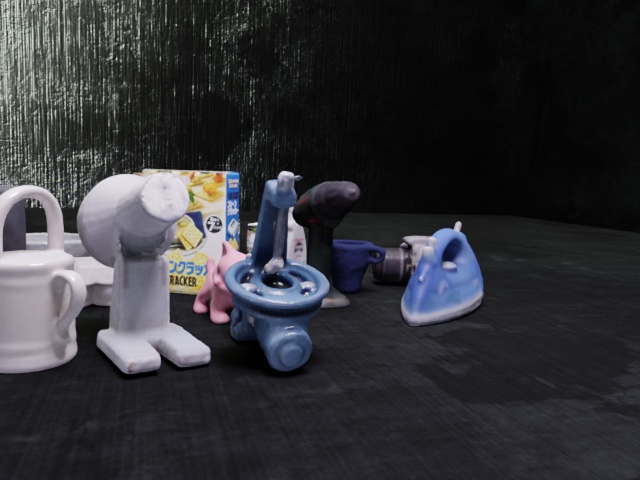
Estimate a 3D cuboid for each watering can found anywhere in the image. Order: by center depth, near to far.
[{"bbox_3d":[-0.330,0.037,0.629,0.173,0.194,0.101,2,7,2],"label":"watering can"}]

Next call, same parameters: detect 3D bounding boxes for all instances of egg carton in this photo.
[{"bbox_3d":[-0.342,0.065,0.918,0.151,0.069,0.107,-2,8,-31],"label":"egg carton"}]

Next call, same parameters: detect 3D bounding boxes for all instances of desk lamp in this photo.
[{"bbox_3d":[-0.208,0.025,0.684,0.118,0.213,0.202,-3,8,-35],"label":"desk lamp"}]

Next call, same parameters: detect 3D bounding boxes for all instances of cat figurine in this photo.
[{"bbox_3d":[-0.136,0.058,0.844,0.067,0.118,0.127,-3,8,-37],"label":"cat figurine"}]

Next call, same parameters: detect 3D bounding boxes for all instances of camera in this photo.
[{"bbox_3d":[0.176,0.039,1.174,0.137,0.101,0.143,2,7,-4],"label":"camera"}]

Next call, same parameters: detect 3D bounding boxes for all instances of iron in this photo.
[{"bbox_3d":[0.198,0.047,0.945,0.118,0.141,0.259,5,7,26],"label":"iron"}]

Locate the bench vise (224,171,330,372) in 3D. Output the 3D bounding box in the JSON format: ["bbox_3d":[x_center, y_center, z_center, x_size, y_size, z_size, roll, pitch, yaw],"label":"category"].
[{"bbox_3d":[-0.071,0.027,0.689,0.122,0.220,0.206,-3,9,-38],"label":"bench vise"}]

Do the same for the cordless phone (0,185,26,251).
[{"bbox_3d":[-0.486,0.014,0.810,0.148,0.185,0.093,-2,8,-29],"label":"cordless phone"}]

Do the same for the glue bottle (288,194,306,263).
[{"bbox_3d":[-0.058,-0.012,1.224,0.037,0.173,0.078,6,8,26],"label":"glue bottle"}]

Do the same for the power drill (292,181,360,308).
[{"bbox_3d":[0.009,0.003,0.964,0.076,0.208,0.229,0,7,-21],"label":"power drill"}]

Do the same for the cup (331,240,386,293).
[{"bbox_3d":[0.065,0.051,1.063,0.117,0.095,0.092,5,7,24],"label":"cup"}]

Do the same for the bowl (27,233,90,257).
[{"bbox_3d":[-0.534,0.029,1.138,0.167,0.075,0.167,2,7,0],"label":"bowl"}]
